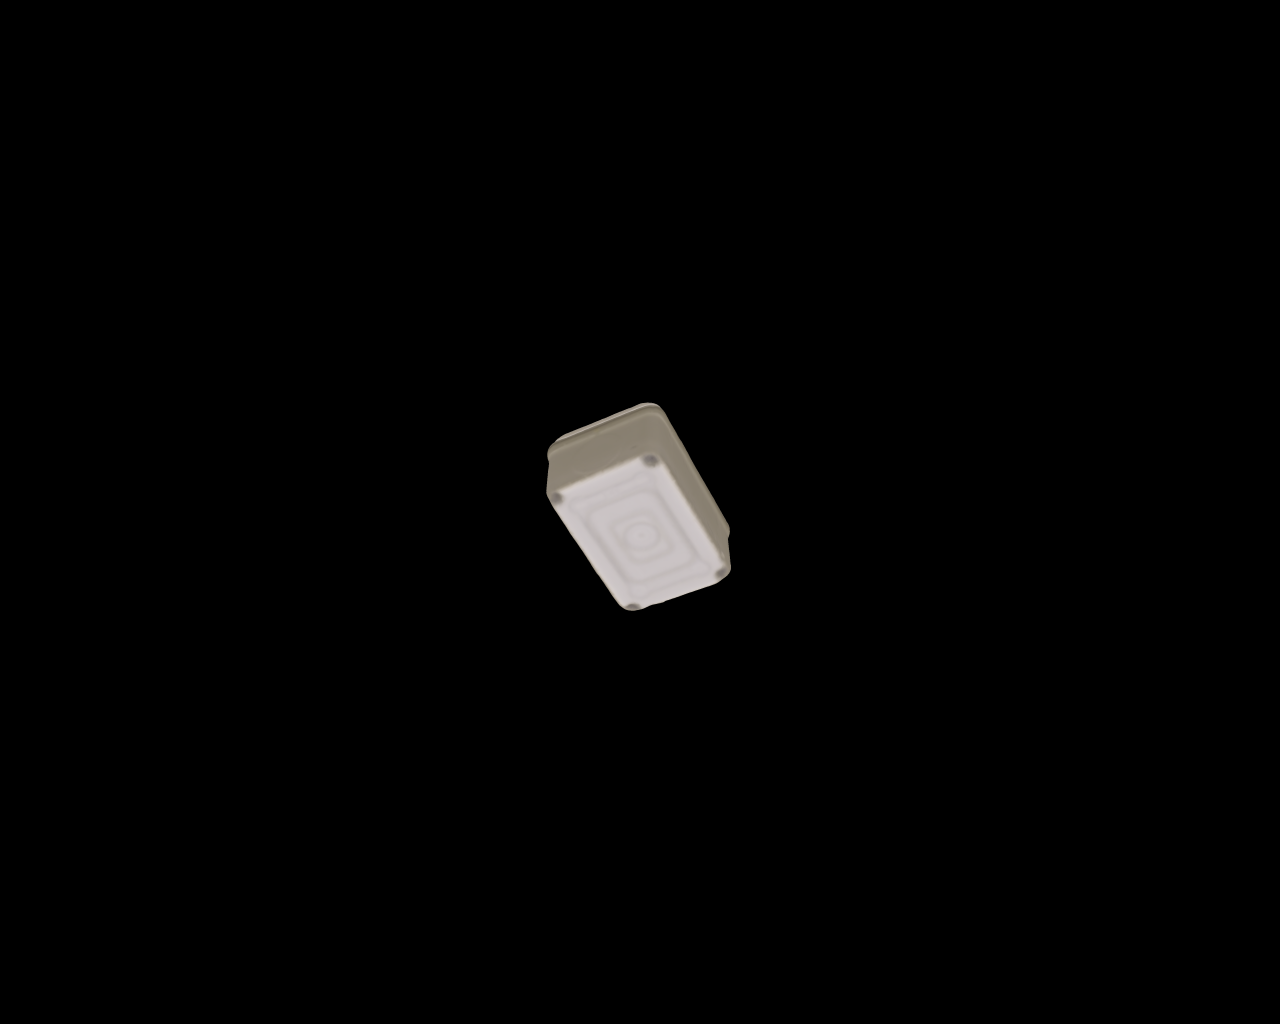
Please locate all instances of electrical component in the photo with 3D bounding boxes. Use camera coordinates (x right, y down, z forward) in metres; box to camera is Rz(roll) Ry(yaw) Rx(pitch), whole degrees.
[{"bbox_3d":[0.001,-0.003,0.650,0.078,0.113,0.057,-21,36,16],"label":"electrical component"}]
